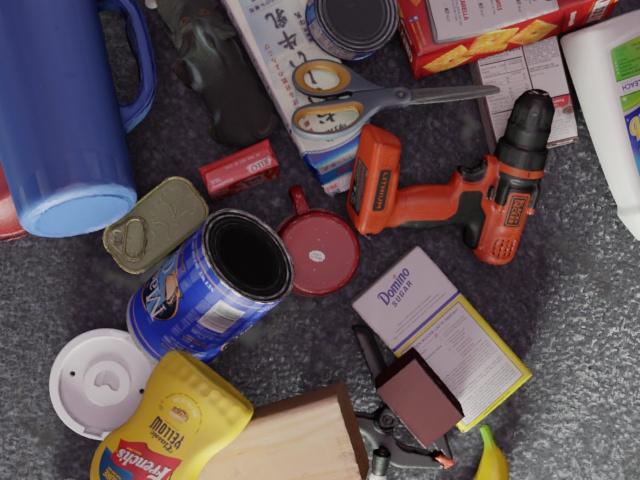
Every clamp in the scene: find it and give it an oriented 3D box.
[{"bbox_3d":[0.057,0.183,1.087,0.120,0.039,0.171,-44,90,10],"label":"clamp"}]

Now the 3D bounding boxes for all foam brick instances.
[{"bbox_3d":[0.097,0.153,1.039,0.051,0.053,0.078,-40,93,5],"label":"foam brick"}]

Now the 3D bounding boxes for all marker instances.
[{"bbox_3d":[0.055,0.264,1.079,0.020,0.020,0.121,7,106,-4],"label":"marker"}]

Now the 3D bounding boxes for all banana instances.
[{"bbox_3d":[0.135,0.286,1.094,0.070,0.037,0.198,38,86,16],"label":"banana"}]

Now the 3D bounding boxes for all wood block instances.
[{"bbox_3d":[-0.064,0.214,1.036,0.206,0.090,0.090,-17,90,7],"label":"wood block"}]

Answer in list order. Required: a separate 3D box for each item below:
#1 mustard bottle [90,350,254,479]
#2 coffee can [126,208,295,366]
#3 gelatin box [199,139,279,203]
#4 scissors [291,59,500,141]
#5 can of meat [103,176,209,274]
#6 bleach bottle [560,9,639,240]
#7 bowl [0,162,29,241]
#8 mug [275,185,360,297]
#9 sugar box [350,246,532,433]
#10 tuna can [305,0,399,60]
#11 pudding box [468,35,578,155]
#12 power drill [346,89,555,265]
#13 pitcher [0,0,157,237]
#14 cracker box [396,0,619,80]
[{"bbox_3d":[-0.152,0.201,0.970,0.096,0.058,0.191,37,91,11],"label":"mustard bottle"},{"bbox_3d":[-0.105,0.051,1.013,0.103,0.102,0.141,46,127,-2],"label":"coffee can"},{"bbox_3d":[-0.078,-0.066,1.052,0.073,0.089,0.030,-23,87,-4],"label":"gelatin box"},{"bbox_3d":[0.061,-0.148,1.011,0.201,0.016,0.096,-19,65,-13],"label":"scissors"},{"bbox_3d":[-0.158,-0.014,1.050,0.102,0.084,0.057,-39,92,-3],"label":"can of meat"},{"bbox_3d":[0.328,-0.103,1.088,0.102,0.068,0.251,-23,98,-24],"label":"bleach bottle"},{"bbox_3d":[-0.327,-0.079,1.056,0.162,0.055,0.162,0,90,-4],"label":"bowl"},{"bbox_3d":[-0.007,0.001,1.060,0.093,0.081,0.117,-15,91,-3],"label":"mug"},{"bbox_3d":[0.122,0.100,1.087,0.093,0.048,0.176,-41,89,-2],"label":"sugar box"},{"bbox_3d":[0.030,-0.216,1.020,0.086,0.034,0.086,3,81,-19],"label":"tuna can"},{"bbox_3d":[0.209,-0.146,1.095,0.090,0.039,0.113,-13,88,0],"label":"pudding box"},{"bbox_3d":[0.129,-0.066,1.038,0.187,0.057,0.184,5,113,-16],"label":"power drill"},{"bbox_3d":[-0.239,-0.133,0.992,0.149,0.144,0.243,-25,72,23],"label":"pitcher"},{"bbox_3d":[0.168,-0.273,1.064,0.213,0.072,0.164,-18,77,-3],"label":"cracker box"}]
